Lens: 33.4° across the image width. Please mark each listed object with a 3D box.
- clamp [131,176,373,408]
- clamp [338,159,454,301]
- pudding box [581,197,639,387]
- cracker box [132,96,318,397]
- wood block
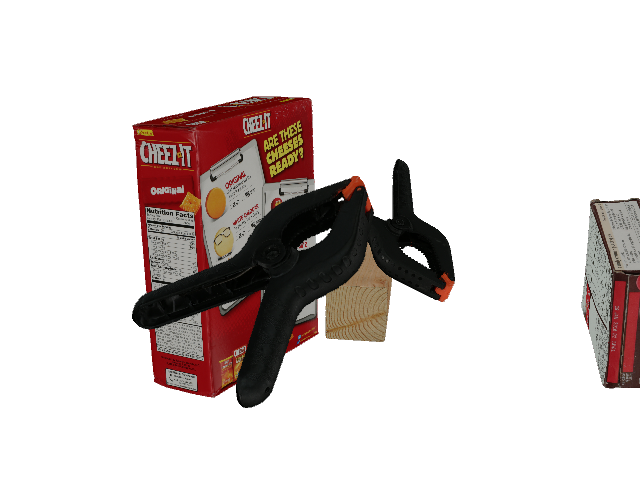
[{"bbox_3d":[-0.024,0.028,0.669,0.120,0.171,0.039,43,-15,36],"label":"clamp"},{"bbox_3d":[0.076,-0.010,1.235,0.164,0.210,0.036,-13,-39,-26],"label":"clamp"},{"bbox_3d":[0.205,0.034,0.726,0.039,0.090,0.113,0,27,4],"label":"pudding box"},{"bbox_3d":[-0.072,-0.002,0.875,0.072,0.214,0.163,6,17,30],"label":"cracker box"},{"bbox_3d":[0.063,0.069,1.645,0.091,0.090,0.206,3,22,5],"label":"wood block"}]
